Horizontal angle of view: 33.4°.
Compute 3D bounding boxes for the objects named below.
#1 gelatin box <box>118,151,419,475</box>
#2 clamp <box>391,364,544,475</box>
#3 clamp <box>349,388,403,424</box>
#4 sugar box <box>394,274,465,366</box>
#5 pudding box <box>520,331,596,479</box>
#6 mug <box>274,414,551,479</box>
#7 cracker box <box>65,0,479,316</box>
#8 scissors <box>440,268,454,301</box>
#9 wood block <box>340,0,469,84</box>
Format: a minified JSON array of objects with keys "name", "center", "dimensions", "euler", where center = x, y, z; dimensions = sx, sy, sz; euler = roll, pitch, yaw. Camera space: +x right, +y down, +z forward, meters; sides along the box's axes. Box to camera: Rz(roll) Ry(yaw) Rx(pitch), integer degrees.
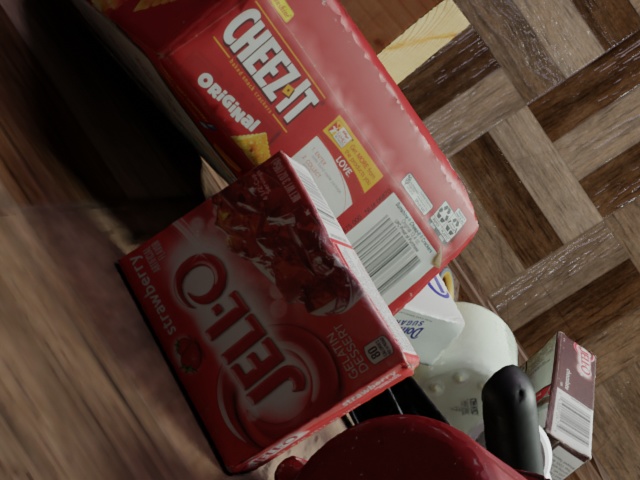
[{"name":"gelatin box","center":[-0.019,0.026,0.374],"dimensions":[0.089,0.073,0.030],"euler":[60,10,18]},{"name":"clamp","center":[0.104,0.155,0.558],"dimensions":[0.210,0.036,0.165],"euler":[63,-18,6]},{"name":"clamp","center":[0.003,0.033,0.541],"dimensions":[0.171,0.039,0.120],"euler":[58,-15,31]},{"name":"sugar box","center":[0.019,-0.004,0.685],"dimensions":[0.093,0.048,0.176],"euler":[17,32,-37]},{"name":"pudding box","center":[0.146,0.128,0.736],"dimensions":[0.039,0.090,0.113],"euler":[36,34,-4]},{"name":"mug","center":[0.030,0.102,0.347],"dimensions":[0.117,0.093,0.081],"euler":[28,-9,44]},{"name":"cracker box","center":[-0.038,-0.076,0.490],"dimensions":[0.164,0.072,0.214],"euler":[50,-5,-37]},{"name":"scissors","center":[0.117,0.081,0.966],"dimensions":[0.201,0.016,0.096],"euler":[29,69,-69]},{"name":"wood block","center":[-0.005,-0.199,0.695],"dimensions":[0.206,0.090,0.090],"euler":[54,13,10]}]
